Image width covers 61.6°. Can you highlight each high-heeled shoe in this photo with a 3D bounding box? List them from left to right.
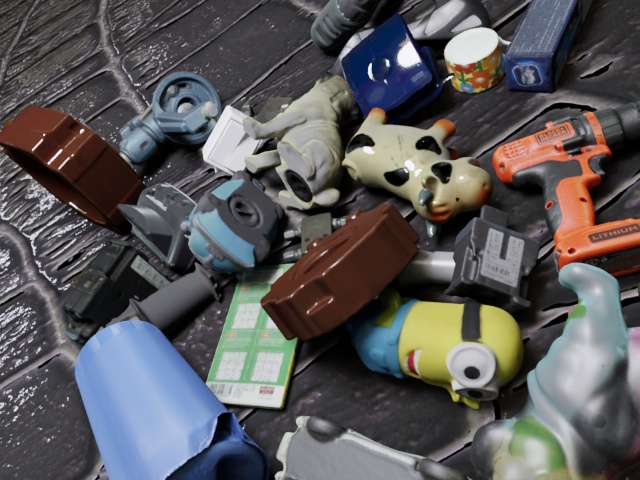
[{"bbox_3d":[0.128,-0.273,0.806,0.145,0.086,0.248,46,105,11],"label":"high-heeled shoe"}]

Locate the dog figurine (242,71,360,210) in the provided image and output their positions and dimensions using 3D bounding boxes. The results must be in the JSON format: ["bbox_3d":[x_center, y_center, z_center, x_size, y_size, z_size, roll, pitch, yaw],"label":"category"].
[{"bbox_3d":[0.011,-0.140,0.738,0.190,0.121,0.172,-37,78,-25],"label":"dog figurine"}]

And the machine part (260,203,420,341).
[{"bbox_3d":[0.018,0.031,0.556,0.179,0.056,0.179,-37,9,7],"label":"machine part"}]

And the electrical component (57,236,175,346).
[{"bbox_3d":[-0.263,0.080,0.696,0.058,0.114,0.134,11,60,37],"label":"electrical component"}]

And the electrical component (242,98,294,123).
[{"bbox_3d":[-0.074,-0.198,0.853,0.102,0.045,0.078,16,66,36],"label":"electrical component"}]

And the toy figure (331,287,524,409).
[{"bbox_3d":[0.099,0.092,0.514,0.180,0.082,0.089,8,62,36],"label":"toy figure"}]

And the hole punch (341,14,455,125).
[{"bbox_3d":[0.097,-0.225,0.732,0.142,0.092,0.116,-30,46,28],"label":"hole punch"}]

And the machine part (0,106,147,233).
[{"bbox_3d":[-0.384,-0.111,0.848,0.202,0.200,0.087,19,65,38],"label":"machine part"}]

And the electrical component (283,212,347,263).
[{"bbox_3d":[-0.001,-0.002,0.678,0.094,0.021,0.063,-13,51,13],"label":"electrical component"}]

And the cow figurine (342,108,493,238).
[{"bbox_3d":[0.111,-0.081,0.637,0.195,0.085,0.127,23,63,36],"label":"cow figurine"}]

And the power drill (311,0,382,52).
[{"bbox_3d":[0.088,-0.391,0.843,0.207,0.086,0.232,-53,15,-22],"label":"power drill"}]

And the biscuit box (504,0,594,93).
[{"bbox_3d":[0.304,-0.284,0.702,0.063,0.059,0.202,15,64,34],"label":"biscuit box"}]

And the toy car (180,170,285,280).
[{"bbox_3d":[-0.119,-0.013,0.695,0.103,0.109,0.162,-39,16,30],"label":"toy car"}]

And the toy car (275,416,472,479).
[{"bbox_3d":[0.047,0.213,0.468,0.202,0.056,0.073,8,66,35],"label":"toy car"}]

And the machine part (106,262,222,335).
[{"bbox_3d":[-0.192,0.090,0.684,0.139,0.084,0.039,-39,22,-15],"label":"machine part"}]

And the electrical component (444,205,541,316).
[{"bbox_3d":[0.176,0.011,0.537,0.075,0.047,0.119,24,64,0],"label":"electrical component"}]

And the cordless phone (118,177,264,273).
[{"bbox_3d":[-0.185,-0.052,0.793,0.184,0.088,0.147,-40,45,-19],"label":"cordless phone"}]

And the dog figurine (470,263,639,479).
[{"bbox_3d":[0.221,0.140,0.397,0.192,0.108,0.219,11,66,31],"label":"dog figurine"}]

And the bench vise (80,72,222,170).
[{"bbox_3d":[-0.241,-0.193,0.880,0.224,0.128,0.241,-39,29,-23],"label":"bench vise"}]
